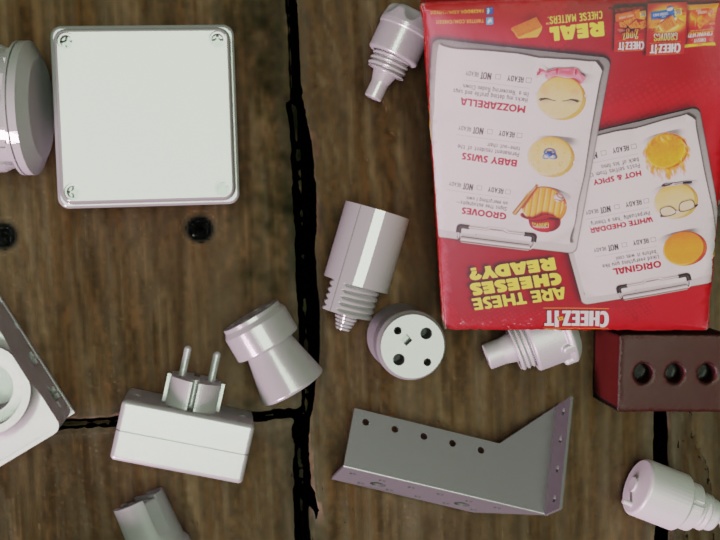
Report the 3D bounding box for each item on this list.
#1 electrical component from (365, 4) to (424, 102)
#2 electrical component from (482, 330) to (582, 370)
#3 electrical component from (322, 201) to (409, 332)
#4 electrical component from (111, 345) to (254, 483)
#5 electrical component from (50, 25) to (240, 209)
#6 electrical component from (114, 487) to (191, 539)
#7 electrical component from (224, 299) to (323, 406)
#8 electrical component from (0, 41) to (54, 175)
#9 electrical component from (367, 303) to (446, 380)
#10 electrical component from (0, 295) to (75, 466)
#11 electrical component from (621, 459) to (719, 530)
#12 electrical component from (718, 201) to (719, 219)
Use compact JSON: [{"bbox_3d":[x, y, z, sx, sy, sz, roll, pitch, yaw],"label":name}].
[{"bbox_3d":[0.021,-0.139,0.696,0.035,0.035,0.061,25,93,-8],"label":"electrical component"},{"bbox_3d":[0.113,0.047,0.714,0.062,0.048,0.048,-21,96,2],"label":"electrical component"},{"bbox_3d":[0.000,0.000,0.697,0.043,0.043,0.081,16,92,-8],"label":"electrical component"},{"bbox_3d":[-0.108,0.087,0.687,0.083,0.047,0.075,12,92,-8],"label":"electrical component"},{"bbox_3d":[-0.131,-0.094,0.668,0.109,0.056,0.108,-2,94,-7],"label":"electrical component"},{"bbox_3d":[-0.134,0.169,0.693,0.040,0.040,0.046,-24,91,-5],"label":"electrical component"},{"bbox_3d":[-0.056,0.053,0.693,0.045,0.045,0.055,-30,96,-4],"label":"electrical component"},{"bbox_3d":[-0.217,-0.097,0.647,0.051,0.080,0.080,-1,94,-2],"label":"electrical component"},{"bbox_3d":[0.030,0.046,0.697,0.045,0.055,0.045,0,93,-7],"label":"electrical component"},{"bbox_3d":[-0.274,0.042,0.657,0.105,0.060,0.186,-31,97,-4],"label":"electrical component"},{"bbox_3d":[0.217,0.158,0.735,0.078,0.040,0.040,22,91,-8],"label":"electrical component"},{"bbox_3d":[0.250,-0.080,0.697,0.048,0.100,0.099,41,88,-22],"label":"electrical component"}]
